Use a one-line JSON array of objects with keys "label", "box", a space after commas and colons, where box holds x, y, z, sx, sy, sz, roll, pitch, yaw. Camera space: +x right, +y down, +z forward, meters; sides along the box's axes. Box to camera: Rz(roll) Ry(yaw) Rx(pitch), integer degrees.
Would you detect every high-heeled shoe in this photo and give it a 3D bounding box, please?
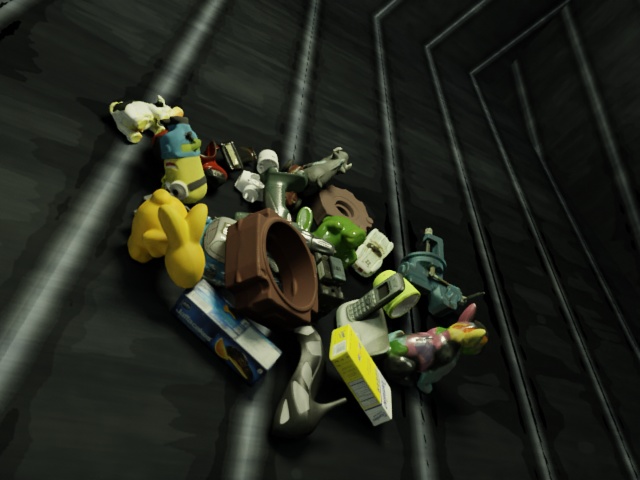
[{"label": "high-heeled shoe", "box": [-0.051, 0.248, 0.990, 0.145, 0.086, 0.249, -16, 38, -16]}]

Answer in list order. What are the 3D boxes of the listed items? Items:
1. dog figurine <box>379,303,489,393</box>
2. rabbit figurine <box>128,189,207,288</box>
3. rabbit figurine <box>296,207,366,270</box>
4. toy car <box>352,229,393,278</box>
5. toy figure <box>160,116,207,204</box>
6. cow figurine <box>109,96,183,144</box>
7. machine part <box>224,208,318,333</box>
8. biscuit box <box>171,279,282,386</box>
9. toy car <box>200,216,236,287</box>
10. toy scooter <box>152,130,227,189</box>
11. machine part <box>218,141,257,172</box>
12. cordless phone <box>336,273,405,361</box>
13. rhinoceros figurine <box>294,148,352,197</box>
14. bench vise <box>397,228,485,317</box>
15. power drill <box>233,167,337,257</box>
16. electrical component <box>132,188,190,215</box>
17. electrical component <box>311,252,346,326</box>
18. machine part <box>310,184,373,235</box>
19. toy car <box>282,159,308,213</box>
[{"label": "dog figurine", "box": [0.252, 0.220, 1.154, 0.191, 0.219, 0.108, 25, 34, -23]}, {"label": "rabbit figurine", "box": [-0.249, 0.001, 0.948, 0.122, 0.162, 0.173, -3, 47, -39]}, {"label": "rabbit figurine", "box": [-0.003, -0.004, 1.251, 0.170, 0.121, 0.159, -18, 61, -35]}, {"label": "toy car", "box": [0.136, 0.031, 1.390, 0.073, 0.056, 0.202, 42, 35, 1]}, {"label": "toy figure", "box": [-0.283, -0.164, 1.116, 0.089, 0.082, 0.180, -8, 99, -27]}, {"label": "cow figurine", "box": [-0.394, -0.285, 1.225, 0.098, 0.068, 0.167, 40, 33, 8]}, {"label": "machine part", "box": [-0.085, 0.058, 1.014, 0.200, 0.087, 0.201, 40, 36, -47]}, {"label": "biscuit box", "box": [-0.166, 0.162, 0.952, 0.203, 0.063, 0.059, 42, 35, 2]}, {"label": "toy car", "box": [-0.196, 0.008, 1.059, 0.109, 0.103, 0.162, 29, 34, -16]}, {"label": "toy scooter", "box": [-0.288, -0.199, 1.223, 0.184, 0.075, 0.135, 31, 35, -20]}, {"label": "machine part", "box": [-0.202, -0.207, 1.316, 0.084, 0.039, 0.139, 61, 22, -3]}, {"label": "cordless phone", "box": [0.122, 0.164, 1.120, 0.088, 0.184, 0.147, 26, 37, -29]}, {"label": "rhinoceros figurine", "box": [0.011, -0.182, 1.386, 0.073, 0.112, 0.190, 58, 37, -8]}, {"label": "bench vise", "box": [0.308, 0.076, 1.442, 0.224, 0.128, 0.241, 19, 52, -12]}, {"label": "power drill", "box": [-0.072, -0.058, 1.200, 0.232, 0.086, 0.207, 8, 61, -4]}, {"label": "electrical component", "box": [-0.318, -0.050, 1.051, 0.075, 0.047, 0.119, 43, 35, 2]}, {"label": "electrical component", "box": [-0.002, 0.096, 1.120, 0.058, 0.134, 0.115, 18, 42, -31]}, {"label": "machine part", "box": [0.056, -0.071, 1.428, 0.179, 0.056, 0.179, 25, 37, -20]}, {"label": "toy car", "box": [-0.070, -0.147, 1.395, 0.089, 0.053, 0.202, 34, 36, -6]}]
